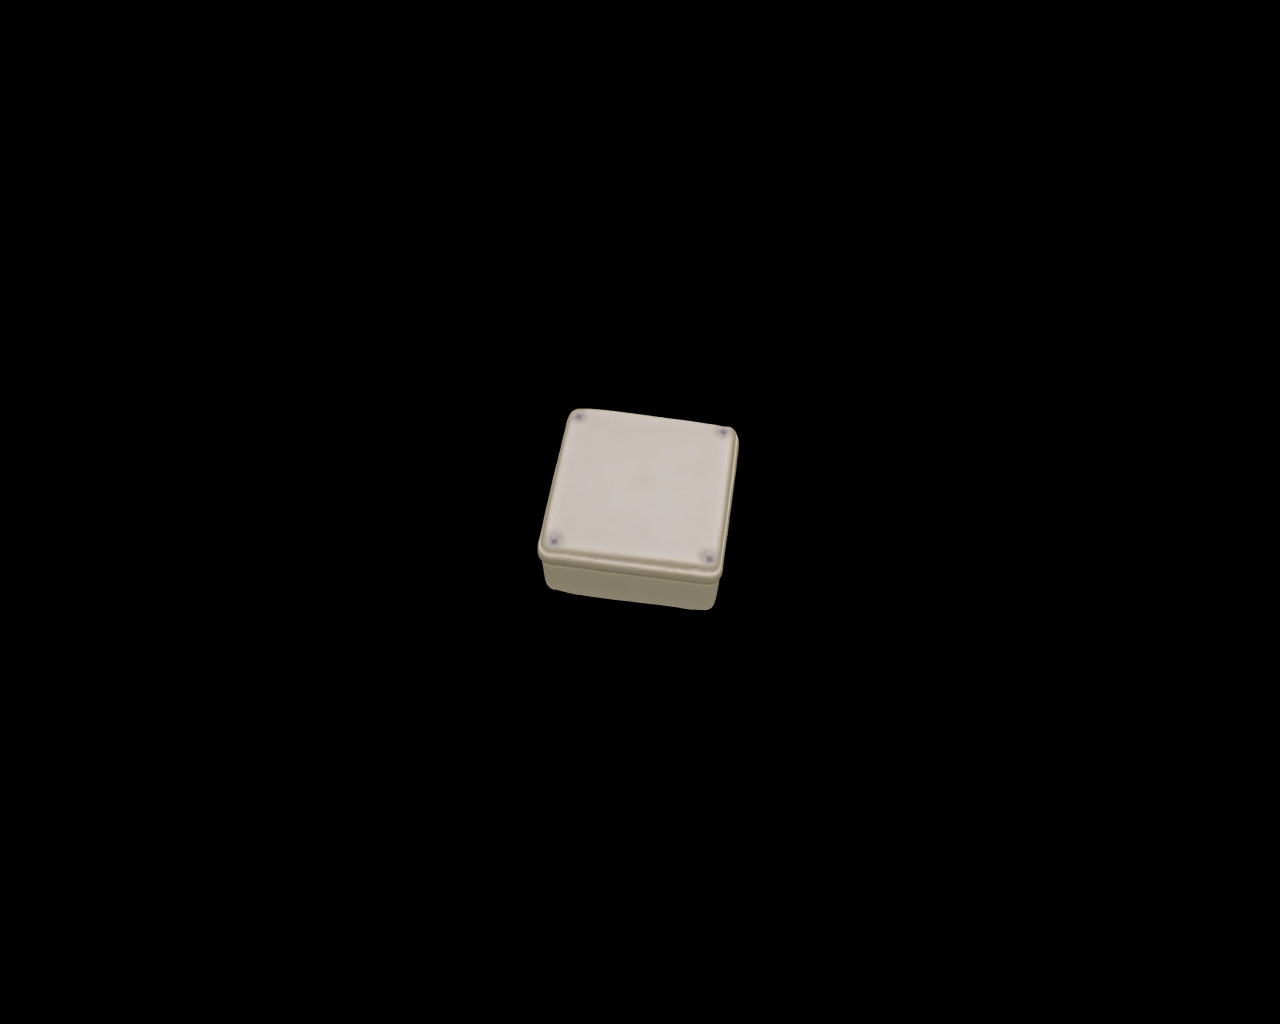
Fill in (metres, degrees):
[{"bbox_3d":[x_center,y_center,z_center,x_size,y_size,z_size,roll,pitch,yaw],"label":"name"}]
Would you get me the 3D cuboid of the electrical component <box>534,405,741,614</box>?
[{"bbox_3d":[0.001,-0.003,0.650,0.109,0.109,0.056,7,-32,5],"label":"electrical component"}]
